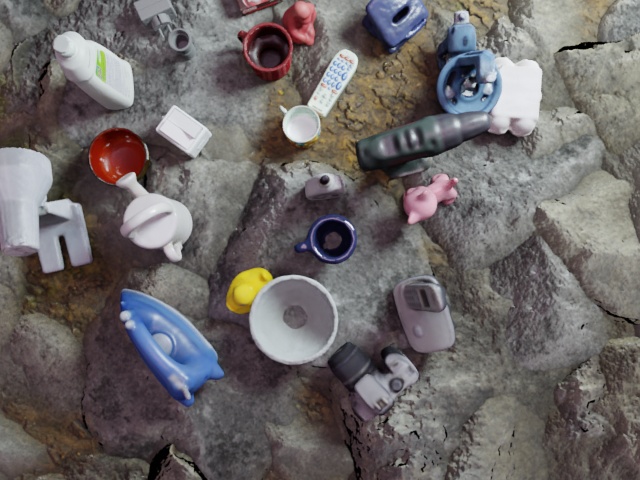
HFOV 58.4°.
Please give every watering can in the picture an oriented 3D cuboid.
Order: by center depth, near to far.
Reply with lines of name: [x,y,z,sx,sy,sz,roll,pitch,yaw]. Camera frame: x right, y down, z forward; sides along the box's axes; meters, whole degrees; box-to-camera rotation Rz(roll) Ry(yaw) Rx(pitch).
watering can: [-0.307,-0.038,1.036,0.173,0.194,0.101,37,88,1]

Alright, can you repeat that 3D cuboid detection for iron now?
iron: [-0.301,0.192,1.055,0.118,0.141,0.258,-43,89,-1]

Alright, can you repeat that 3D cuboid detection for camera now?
camera: [0.092,0.250,1.077,0.143,0.101,0.137,-43,89,-1]

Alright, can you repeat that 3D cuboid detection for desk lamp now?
desk lamp: [-0.509,-0.047,1.025,0.118,0.213,0.203,-15,88,-1]

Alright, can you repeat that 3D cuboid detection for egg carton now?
egg carton: [0.372,-0.277,1.111,0.107,0.069,0.150,4,88,0]

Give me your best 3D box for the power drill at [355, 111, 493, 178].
power drill: [0.175,-0.171,1.037,0.229,0.208,0.076,-16,88,-1]

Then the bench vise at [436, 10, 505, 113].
bench vise: [0.260,-0.316,1.037,0.121,0.219,0.207,-23,88,-1]

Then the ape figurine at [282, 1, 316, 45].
ape figurine: [-0.036,-0.426,1.101,0.076,0.092,0.078,38,88,1]

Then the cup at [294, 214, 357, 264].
cup: [0.010,0.004,1.087,0.117,0.095,0.092,-16,88,-1]

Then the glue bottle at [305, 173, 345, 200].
glue bottle: [0.010,-0.102,1.051,0.078,0.173,0.037,-6,88,0]

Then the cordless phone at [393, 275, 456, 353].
cordless phone: [0.200,0.137,1.039,0.094,0.185,0.148,-20,88,-1]

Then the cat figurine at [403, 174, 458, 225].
cat figurine: [0.205,-0.080,1.080,0.128,0.117,0.067,-32,88,-1]

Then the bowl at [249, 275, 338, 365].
bowl: [-0.049,0.149,1.092,0.167,0.074,0.167,0,88,0]

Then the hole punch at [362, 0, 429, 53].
hole punch: [0.149,-0.435,1.104,0.108,0.091,0.101,-42,89,-1]

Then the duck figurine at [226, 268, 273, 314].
duck figurine: [-0.137,0.098,1.087,0.104,0.086,0.077,-42,89,-1]
